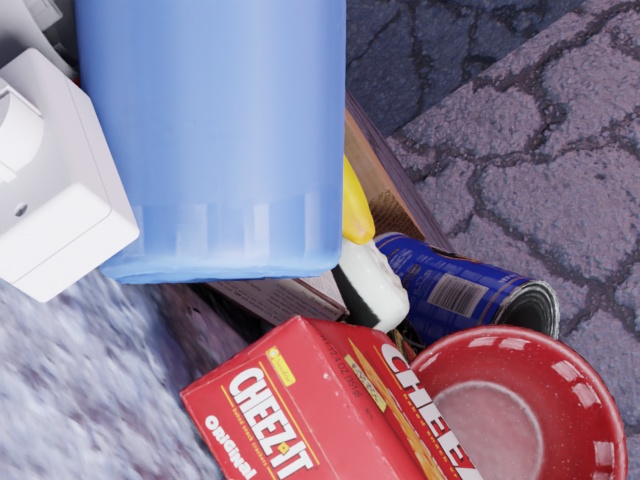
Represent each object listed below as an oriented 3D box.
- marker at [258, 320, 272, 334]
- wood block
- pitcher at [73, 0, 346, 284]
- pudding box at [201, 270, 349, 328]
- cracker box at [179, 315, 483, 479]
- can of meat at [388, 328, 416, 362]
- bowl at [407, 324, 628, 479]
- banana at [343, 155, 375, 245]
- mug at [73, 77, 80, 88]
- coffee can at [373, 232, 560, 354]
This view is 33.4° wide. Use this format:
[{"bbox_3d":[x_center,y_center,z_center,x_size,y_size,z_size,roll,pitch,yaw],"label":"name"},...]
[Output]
[{"bbox_3d":[-0.040,0.023,0.685,0.020,0.020,0.121,49,11,-38],"label":"marker"},{"bbox_3d":[0.015,-0.065,1.084,0.090,0.090,0.206,47,11,-45],"label":"wood block"},{"bbox_3d":[-0.047,-0.103,0.485,0.148,0.145,0.243,0,86,-40],"label":"pitcher"},{"bbox_3d":[-0.042,0.004,0.622,0.113,0.039,0.090,33,21,-31],"label":"pudding box"},{"bbox_3d":[0.031,0.123,0.521,0.164,0.072,0.213,58,8,12],"label":"cracker box"},{"bbox_3d":[0.058,0.118,0.747,0.084,0.057,0.102,51,9,-12],"label":"can of meat"},{"bbox_3d":[0.106,0.134,0.670,0.162,0.162,0.055,56,-10,1],"label":"bowl"},{"bbox_3d":[-0.029,-0.082,0.670,0.197,0.037,0.069,53,17,-15],"label":"banana"},{"bbox_3d":[-0.112,-0.128,0.573,0.117,0.082,0.093,28,56,-51],"label":"mug"},{"bbox_3d":[0.098,0.060,0.826,0.141,0.102,0.102,20,-18,40],"label":"coffee can"}]
